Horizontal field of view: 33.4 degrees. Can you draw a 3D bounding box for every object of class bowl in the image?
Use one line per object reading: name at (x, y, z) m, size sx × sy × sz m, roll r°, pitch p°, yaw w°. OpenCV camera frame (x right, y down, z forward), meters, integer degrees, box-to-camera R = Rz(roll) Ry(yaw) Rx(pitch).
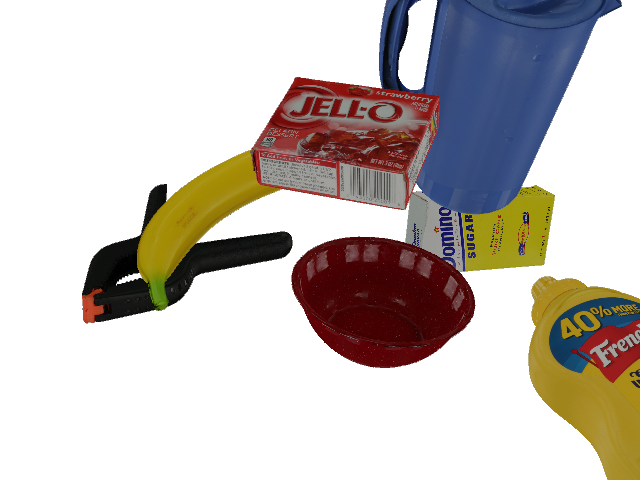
bowl at (0.052, 0.063, 0.939) m, size 0.162 × 0.055 × 0.162 m, roll 6°, pitch 32°, yaw -4°

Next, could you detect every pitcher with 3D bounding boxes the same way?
pitcher at (0.139, -0.138, 0.926) m, size 0.149 × 0.243 × 0.144 m, roll 37°, pitch 55°, yaw 21°

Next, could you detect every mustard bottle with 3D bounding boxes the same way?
mustard bottle at (0.177, 0.079, 0.619) m, size 0.096 × 0.058 × 0.192 m, roll -15°, pitch 35°, yaw -13°

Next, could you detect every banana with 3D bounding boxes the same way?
banana at (-0.068, -0.025, 0.791) m, size 0.197 × 0.070 × 0.037 m, roll -41°, pitch -19°, yaw -23°

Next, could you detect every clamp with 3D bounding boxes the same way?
clamp at (-0.151, 0.012, 0.986) m, size 0.165 × 0.036 × 0.209 m, roll 25°, pitch 38°, yaw 31°

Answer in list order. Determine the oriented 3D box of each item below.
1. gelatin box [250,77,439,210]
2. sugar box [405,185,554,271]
gelatin box at (0.015, -0.057, 0.598) m, size 0.089 × 0.030 × 0.073 m, roll 11°, pitch 44°, yaw 16°
sugar box at (0.187, -0.013, 1.257) m, size 0.176 × 0.093 × 0.048 m, roll -5°, pitch 21°, yaw -25°
